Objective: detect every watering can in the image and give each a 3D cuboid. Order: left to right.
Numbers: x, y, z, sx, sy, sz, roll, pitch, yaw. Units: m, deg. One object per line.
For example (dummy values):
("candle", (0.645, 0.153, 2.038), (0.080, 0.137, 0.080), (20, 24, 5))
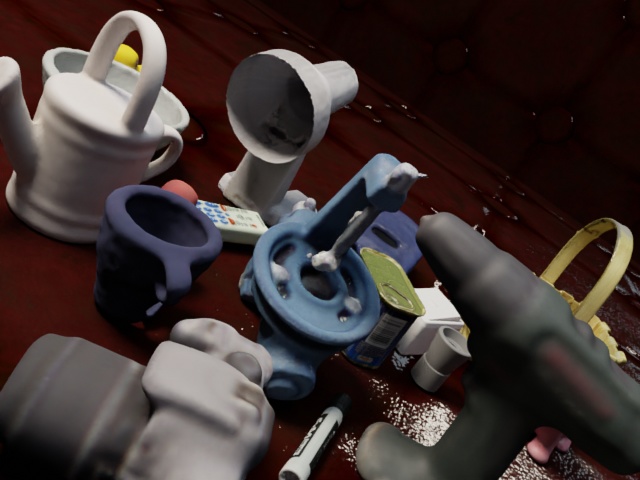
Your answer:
("watering can", (-0.190, -0.100, 0.483), (0.101, 0.194, 0.173), (39, 23, 12))

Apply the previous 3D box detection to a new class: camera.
("camera", (-0.101, 0.093, 0.336), (0.137, 0.100, 0.143), (29, 23, -11))

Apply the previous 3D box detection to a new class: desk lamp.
("desk lamp", (-0.041, -0.130, 0.714), (0.118, 0.213, 0.204), (38, 23, 12))

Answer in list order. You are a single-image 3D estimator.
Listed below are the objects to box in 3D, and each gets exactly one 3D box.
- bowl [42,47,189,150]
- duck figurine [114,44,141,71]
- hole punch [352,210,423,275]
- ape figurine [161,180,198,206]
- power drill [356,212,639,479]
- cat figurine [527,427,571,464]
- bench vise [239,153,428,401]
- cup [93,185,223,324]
("bowl", (-0.242, -0.146, 0.661), (0.168, 0.074, 0.167), (28, 23, -13))
("duck figurine", (-0.272, -0.214, 0.742), (0.077, 0.086, 0.105), (46, 26, 27))
("hole punch", (0.080, 0.012, 0.751), (0.108, 0.091, 0.101), (38, 23, 11))
("ape figurine", (-0.137, -0.012, 0.510), (0.077, 0.092, 0.076), (40, 24, 15))
("power drill", (0.121, 0.119, 0.440), (0.229, 0.208, 0.076), (35, 23, 3))
("cat figurine", (0.266, 0.181, 0.625), (0.128, 0.117, 0.067), (3, 38, -51))
("bench vise", (-0.005, -0.001, 0.498), (0.122, 0.219, 0.207), (16, 28, -35))
("cup", (-0.131, 0.026, 0.438), (0.092, 0.095, 0.117), (16, 28, -36))
